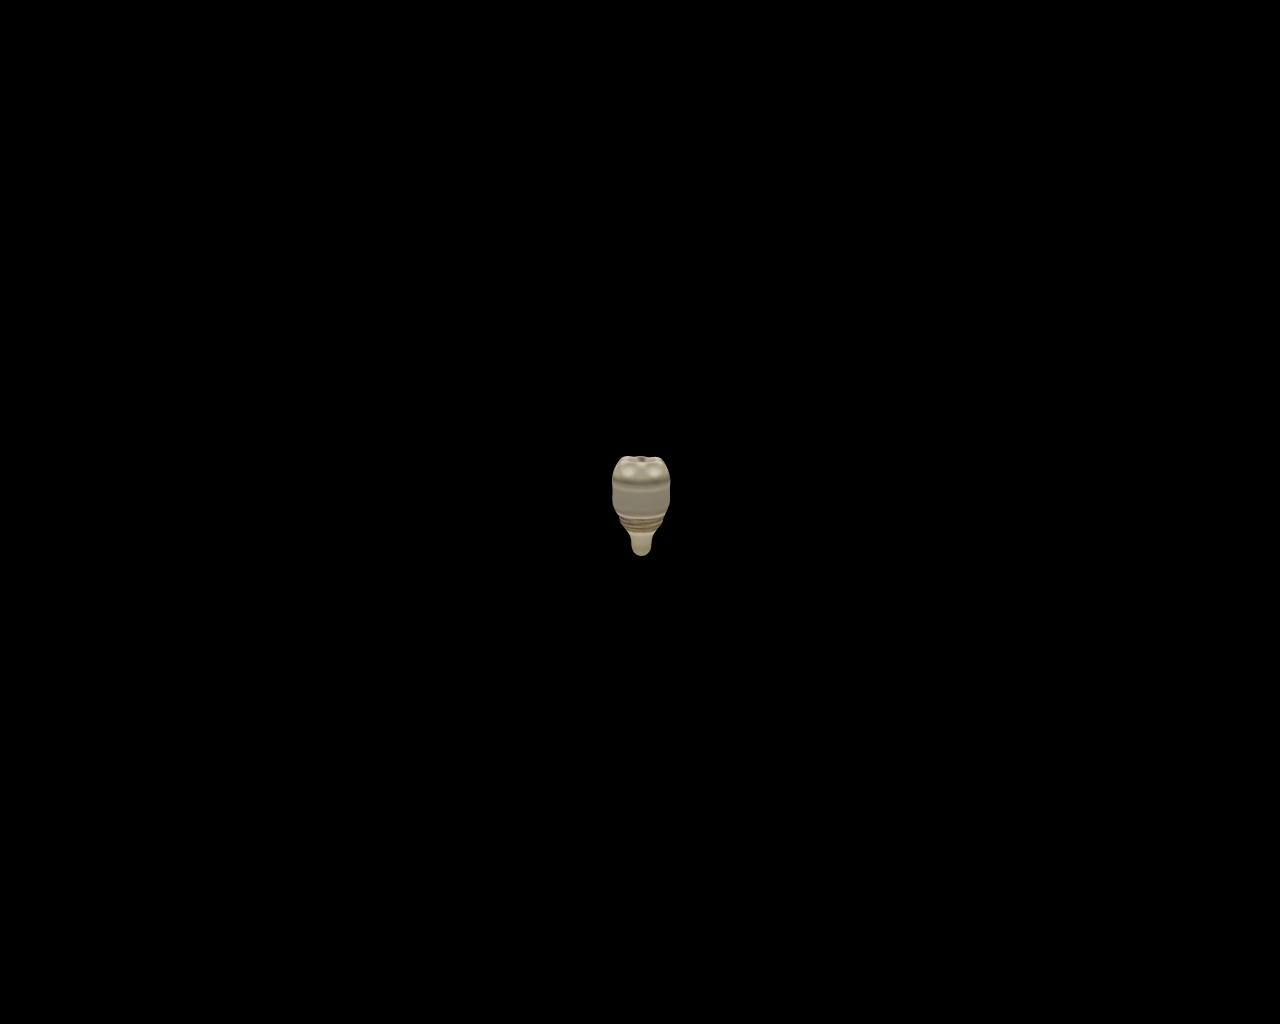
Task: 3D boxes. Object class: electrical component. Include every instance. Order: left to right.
[{"bbox_3d":[0.001,-0.003,0.650,0.035,0.061,0.035,0,15,0],"label":"electrical component"}]
